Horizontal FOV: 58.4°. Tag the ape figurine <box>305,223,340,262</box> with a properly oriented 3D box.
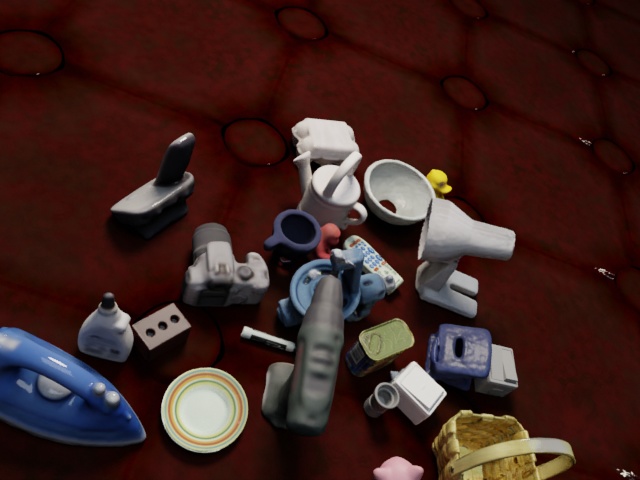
[{"bbox_3d":[0.010,0.004,1.099,0.076,0.092,0.078,25,50,-5],"label":"ape figurine"}]

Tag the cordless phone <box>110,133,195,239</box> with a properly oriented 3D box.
[{"bbox_3d":[-0.281,-0.104,0.991,0.094,0.185,0.148,37,50,6],"label":"cordless phone"}]

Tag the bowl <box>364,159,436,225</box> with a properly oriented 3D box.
[{"bbox_3d":[0.162,-0.091,1.244,0.168,0.074,0.167,12,52,-15],"label":"bowl"}]

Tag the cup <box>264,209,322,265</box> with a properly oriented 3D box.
[{"bbox_3d":[-0.062,0.009,1.062,0.118,0.095,0.091,-26,69,-35],"label":"cup"}]

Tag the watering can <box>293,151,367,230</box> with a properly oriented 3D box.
[{"bbox_3d":[0.020,-0.101,1.113,0.173,0.194,0.101,22,50,-7],"label":"watering can"}]

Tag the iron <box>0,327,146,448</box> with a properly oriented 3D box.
[{"bbox_3d":[-0.347,0.195,0.774,0.258,0.141,0.119,26,50,-4],"label":"iron"}]

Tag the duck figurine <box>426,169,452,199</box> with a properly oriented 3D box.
[{"bbox_3d":[0.249,-0.126,1.300,0.104,0.086,0.078,35,50,4],"label":"duck figurine"}]

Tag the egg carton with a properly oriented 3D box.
[{"bbox_3d":[0.012,-0.214,1.272,0.151,0.069,0.107,0,56,-23],"label":"egg carton"}]

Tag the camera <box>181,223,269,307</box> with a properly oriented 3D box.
[{"bbox_3d":[-0.166,0.036,0.994,0.143,0.100,0.136,2,56,-22],"label":"camera"}]

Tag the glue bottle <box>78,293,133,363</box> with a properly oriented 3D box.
[{"bbox_3d":[-0.306,0.122,0.825,0.078,0.173,0.037,18,51,-10],"label":"glue bottle"}]

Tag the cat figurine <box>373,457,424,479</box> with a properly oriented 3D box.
[{"bbox_3d":[0.131,0.378,0.863,0.127,0.117,0.067,37,50,6],"label":"cat figurine"}]

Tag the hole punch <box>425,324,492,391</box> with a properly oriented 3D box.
[{"bbox_3d":[0.254,0.211,1.054,0.101,0.091,0.108,21,50,-7],"label":"hole punch"}]

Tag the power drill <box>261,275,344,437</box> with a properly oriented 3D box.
[{"bbox_3d":[-0.024,0.193,0.871,0.076,0.208,0.229,15,52,-12],"label":"power drill"}]

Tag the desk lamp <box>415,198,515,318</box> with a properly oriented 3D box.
[{"bbox_3d":[0.263,0.030,1.110,0.203,0.213,0.118,22,50,-7],"label":"desk lamp"}]

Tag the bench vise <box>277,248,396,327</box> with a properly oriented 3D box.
[{"bbox_3d":[0.042,0.065,0.985,0.208,0.219,0.121,-25,68,-35],"label":"bench vise"}]
